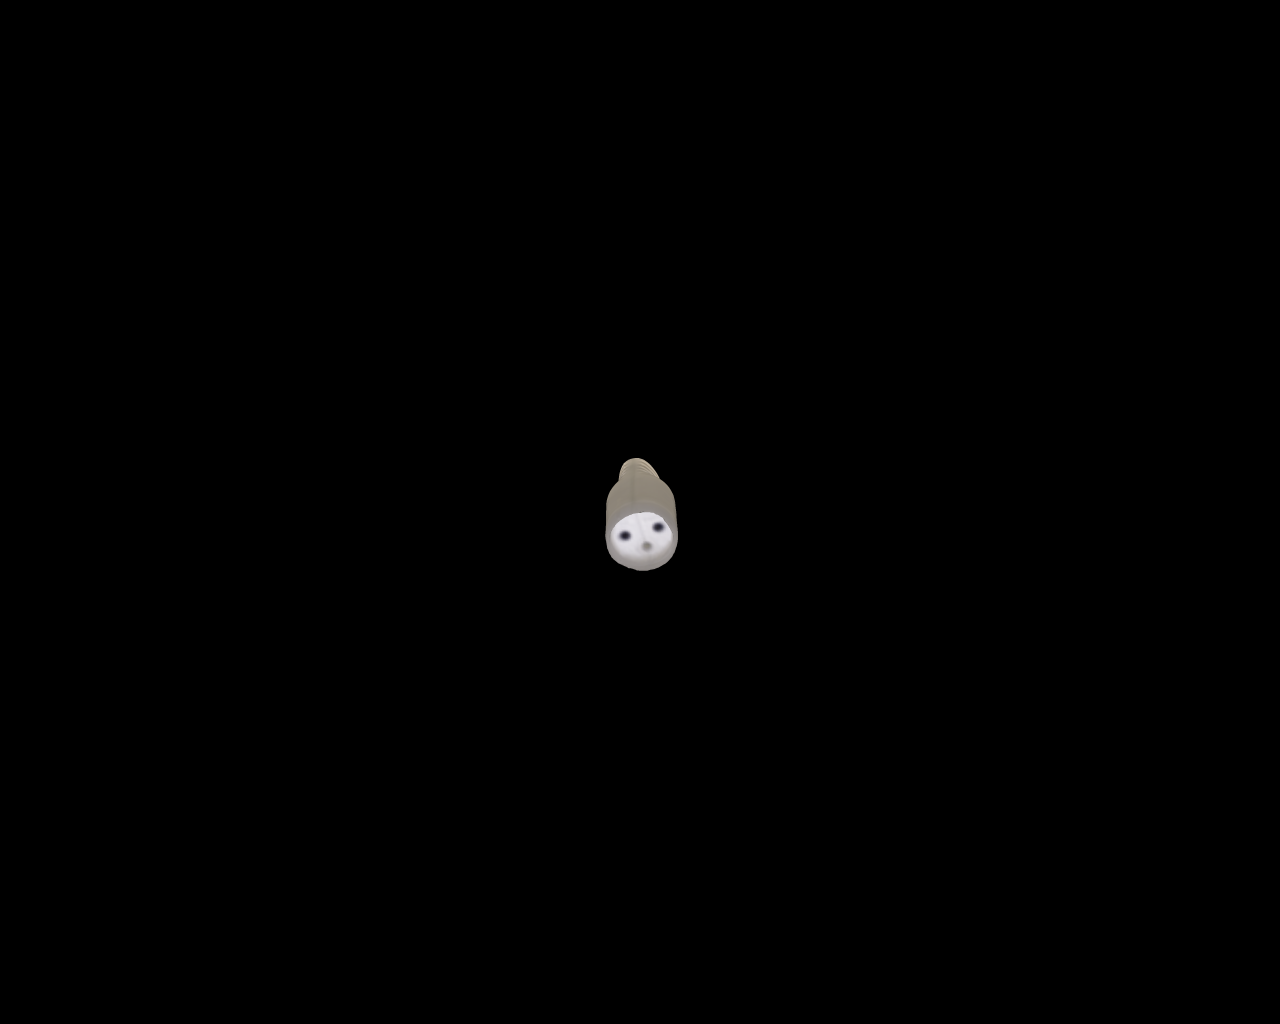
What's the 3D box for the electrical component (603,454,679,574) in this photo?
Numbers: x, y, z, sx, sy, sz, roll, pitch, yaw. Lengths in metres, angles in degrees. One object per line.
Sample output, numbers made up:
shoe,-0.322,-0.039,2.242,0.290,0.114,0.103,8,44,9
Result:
electrical component,0.001,-0.003,0.650,0.043,0.043,0.081,0,30,0
